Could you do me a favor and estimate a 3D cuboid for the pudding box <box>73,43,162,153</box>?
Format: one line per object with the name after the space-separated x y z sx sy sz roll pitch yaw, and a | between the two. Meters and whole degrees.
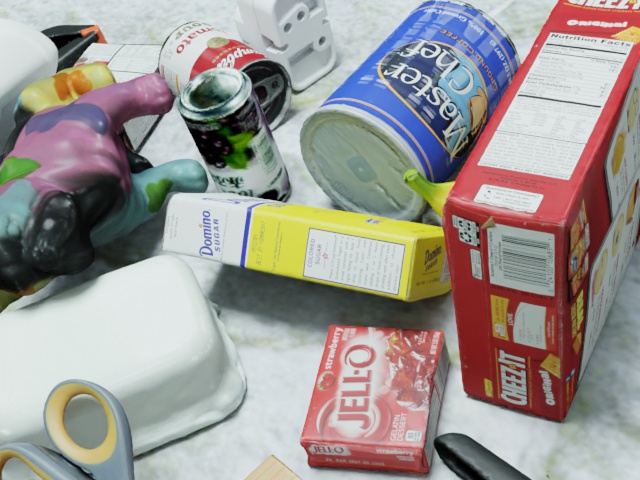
-0.178 -0.123 0.915 0.090 0.039 0.113 6 49 22 | pudding box

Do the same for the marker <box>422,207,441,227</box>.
0.115 -0.048 0.764 0.020 0.020 0.121 23 55 34 | marker

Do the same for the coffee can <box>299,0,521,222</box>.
0.066 -0.092 0.762 0.103 0.103 0.140 20 53 32 | coffee can

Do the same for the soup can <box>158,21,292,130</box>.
-0.079 -0.132 0.873 0.068 0.068 0.102 -35 45 -20 | soup can

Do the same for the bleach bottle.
-0.285 -0.082 0.812 0.068 0.103 0.250 24 31 -1 | bleach bottle

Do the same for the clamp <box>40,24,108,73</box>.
-0.280 -0.163 0.987 0.171 0.039 0.120 -23 48 -3 | clamp

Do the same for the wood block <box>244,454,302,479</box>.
-0.056 0.210 0.473 0.206 0.090 0.090 -42 40 -17 | wood block

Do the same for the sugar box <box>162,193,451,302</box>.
-0.005 0.001 0.697 0.176 0.048 0.093 13 7 24 | sugar box

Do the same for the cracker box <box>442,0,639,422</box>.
0.145 -0.029 0.629 0.072 0.164 0.213 13 50 25 | cracker box

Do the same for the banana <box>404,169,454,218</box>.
0.134 -0.056 0.731 0.037 0.069 0.197 -2 25 45 | banana

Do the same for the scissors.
-0.092 0.142 0.582 0.202 0.016 0.096 17 80 19 | scissors

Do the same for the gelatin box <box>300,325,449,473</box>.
0.034 0.093 0.633 0.073 0.030 0.089 1 45 18 | gelatin box

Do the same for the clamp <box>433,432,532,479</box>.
0.132 0.176 0.512 0.210 0.036 0.164 5 48 26 | clamp
